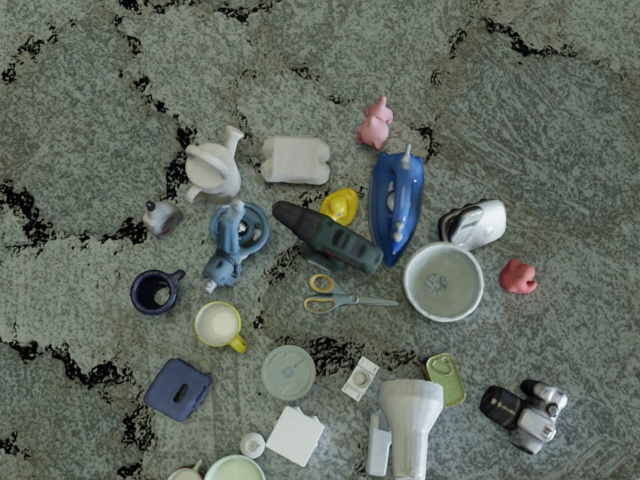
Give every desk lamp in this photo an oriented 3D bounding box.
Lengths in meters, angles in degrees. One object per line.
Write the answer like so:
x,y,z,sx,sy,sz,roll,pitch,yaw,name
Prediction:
0.159,0.362,1.081,0.118,0.213,0.203,6,79,-1,desk lamp

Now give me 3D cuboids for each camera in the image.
0.404,0.339,1.152,0.137,0.101,0.143,31,80,4,camera

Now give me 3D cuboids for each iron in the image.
0.164,-0.071,1.199,0.118,0.141,0.258,6,79,-1,iron

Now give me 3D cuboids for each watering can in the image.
-0.220,-0.155,1.173,0.101,0.194,0.173,11,79,0,watering can

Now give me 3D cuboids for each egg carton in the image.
-0.053,-0.173,1.246,0.150,0.069,0.107,2,79,-2,egg carton

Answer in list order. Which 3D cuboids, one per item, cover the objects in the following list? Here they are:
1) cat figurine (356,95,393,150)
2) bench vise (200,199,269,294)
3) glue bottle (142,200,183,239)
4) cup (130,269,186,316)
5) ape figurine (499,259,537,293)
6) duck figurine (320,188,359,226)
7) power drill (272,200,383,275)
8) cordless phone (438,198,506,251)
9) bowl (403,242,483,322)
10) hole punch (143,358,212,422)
0.121,-0.252,1.243,0.067,0.118,0.128,18,79,2,cat figurine
-0.168,0.008,1.131,0.121,0.219,0.207,9,79,0,bench vise
-0.327,-0.051,1.160,0.037,0.173,0.078,38,80,5,glue bottle
-0.320,0.103,1.171,0.118,0.095,0.091,-37,83,-8,cup
0.423,0.075,1.206,0.076,0.092,0.078,-16,80,-5,ape figurine
0.042,-0.072,1.222,0.077,0.086,0.105,39,81,5,duck figurine
0.011,0.004,1.145,0.229,0.208,0.076,25,79,3,power drill
0.325,-0.040,1.177,0.147,0.185,0.094,-23,81,-6,cordless phone
0.253,0.091,1.206,0.167,0.074,0.167,0,79,-2,bowl
-0.279,0.296,1.139,0.101,0.091,0.109,32,80,4,hole punch
